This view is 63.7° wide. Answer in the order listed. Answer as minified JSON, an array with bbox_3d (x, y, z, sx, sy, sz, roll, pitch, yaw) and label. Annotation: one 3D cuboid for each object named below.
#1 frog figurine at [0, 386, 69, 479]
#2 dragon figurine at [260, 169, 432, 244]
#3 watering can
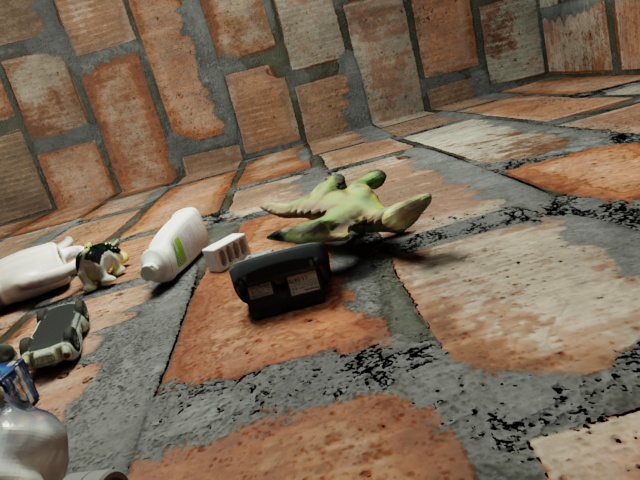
[{"bbox_3d":[-0.274,0.218,0.413,0.136,0.163,0.121,-30,-44,18],"label":"frog figurine"},{"bbox_3d":[0.003,-0.044,0.881,0.409,0.121,0.245,-4,10,31],"label":"dragon figurine"},{"bbox_3d":[-0.650,0.063,1.180,0.226,0.103,0.349,-22,18,-25],"label":"watering can"}]
